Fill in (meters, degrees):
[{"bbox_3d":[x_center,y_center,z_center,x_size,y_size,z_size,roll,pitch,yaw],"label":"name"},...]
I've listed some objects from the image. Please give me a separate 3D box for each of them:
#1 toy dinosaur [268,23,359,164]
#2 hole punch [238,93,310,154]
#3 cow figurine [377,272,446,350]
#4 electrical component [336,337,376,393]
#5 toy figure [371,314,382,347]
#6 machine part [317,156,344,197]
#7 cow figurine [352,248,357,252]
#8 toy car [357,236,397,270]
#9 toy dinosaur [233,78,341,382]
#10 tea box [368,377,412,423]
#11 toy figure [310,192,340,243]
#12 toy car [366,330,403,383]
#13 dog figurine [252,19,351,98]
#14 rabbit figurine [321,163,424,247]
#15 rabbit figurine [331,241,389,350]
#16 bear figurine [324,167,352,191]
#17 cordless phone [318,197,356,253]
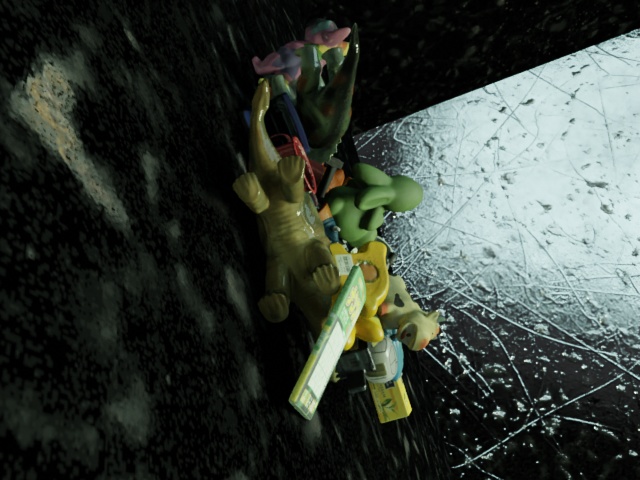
[{"bbox_3d":[-0.001,-0.225,0.948,0.405,0.131,0.192,-163,-125,-76],"label":"toy dinosaur"},{"bbox_3d":[-0.073,-0.188,0.918,0.116,0.092,0.142,-88,153,-73],"label":"hole punch"},{"bbox_3d":[0.162,0.141,1.071,0.195,0.127,0.085,-115,-151,-50],"label":"cow figurine"},{"bbox_3d":[0.054,0.204,0.910,0.119,0.075,0.047,-75,146,-67],"label":"electrical component"},{"bbox_3d":[0.065,0.134,1.040,0.180,0.089,0.082,-97,161,-54],"label":"toy figure"},{"bbox_3d":[0.007,-0.110,1.143,0.138,0.039,0.084,-65,175,16],"label":"machine part"},{"bbox_3d":[0.040,0.012,1.164,0.068,0.098,0.167,-42,110,-42],"label":"cow figurine"},{"bbox_3d":[0.096,0.052,1.045,0.073,0.056,0.202,42,33,-2],"label":"toy car"},{"bbox_3d":[-0.028,0.023,0.727,0.199,0.105,0.470,-90,170,-73],"label":"toy dinosaur"},{"bbox_3d":[0.149,0.317,1.220,0.098,0.068,0.169,32,39,-74],"label":"tea box"},{"bbox_3d":[-0.020,-0.054,0.923,0.154,0.064,0.058,47,59,-14],"label":"toy figure"},{"bbox_3d":[0.117,0.239,1.118,0.103,0.109,0.161,-55,136,-68],"label":"toy car"},{"bbox_3d":[-0.023,-0.359,1.127,0.108,0.219,0.191,34,38,-69],"label":"dog figurine"},{"bbox_3d":[0.096,-0.080,0.972,0.159,0.170,0.121,37,40,-57],"label":"rabbit figurine"},{"bbox_3d":[0.051,0.099,0.901,0.173,0.122,0.162,-51,-126,54],"label":"rabbit figurine"},{"bbox_3d":[0.042,-0.129,1.327,0.120,0.132,0.195,48,-9,34],"label":"bear figurine"},{"bbox_3d":[-0.002,-0.002,1.021,0.146,0.089,0.184,68,21,-7],"label":"cordless phone"}]
